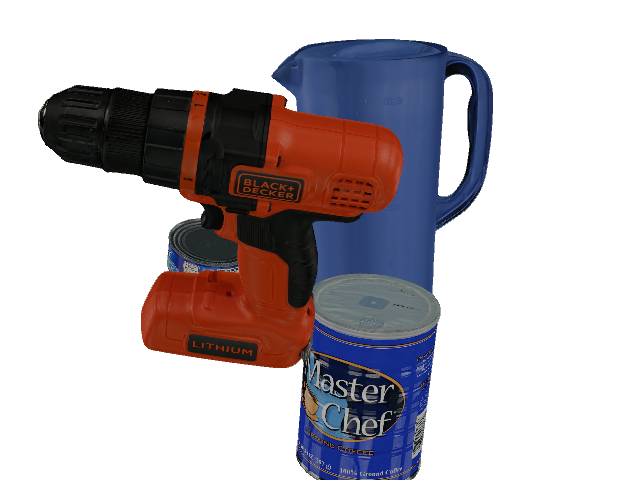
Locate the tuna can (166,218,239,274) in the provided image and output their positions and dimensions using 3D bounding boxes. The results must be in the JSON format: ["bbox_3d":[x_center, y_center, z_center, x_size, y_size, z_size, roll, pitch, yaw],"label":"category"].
[{"bbox_3d":[-0.105,0.014,1.029,0.086,0.034,0.086,8,30,-5],"label":"tuna can"}]

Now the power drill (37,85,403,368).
[{"bbox_3d":[-0.060,-0.005,0.592,0.184,0.057,0.188,9,-38,-3],"label":"power drill"}]

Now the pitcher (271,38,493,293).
[{"bbox_3d":[0.055,-0.054,0.940,0.149,0.243,0.144,14,24,40],"label":"pitcher"}]

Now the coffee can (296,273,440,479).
[{"bbox_3d":[0.036,0.110,0.839,0.103,0.140,0.103,4,22,-2],"label":"coffee can"}]
